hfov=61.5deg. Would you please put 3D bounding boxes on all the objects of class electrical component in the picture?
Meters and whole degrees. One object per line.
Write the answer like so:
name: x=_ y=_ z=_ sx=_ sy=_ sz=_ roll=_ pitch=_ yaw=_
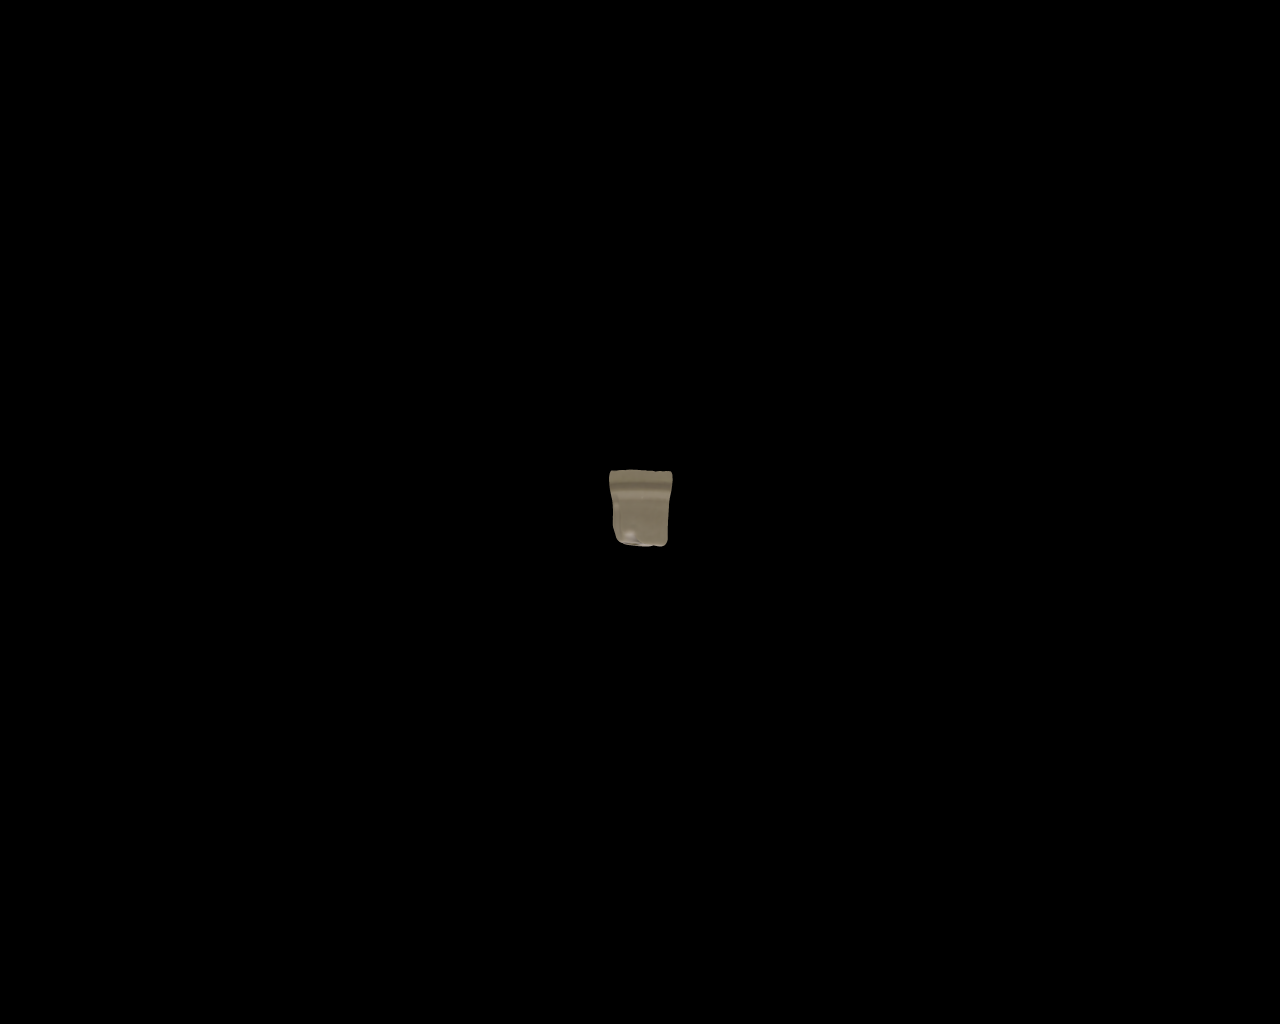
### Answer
electrical component: x=0.001 y=-0.003 z=0.650 sx=0.040 sy=0.046 sz=0.040 roll=0 pitch=-2 yaw=0
